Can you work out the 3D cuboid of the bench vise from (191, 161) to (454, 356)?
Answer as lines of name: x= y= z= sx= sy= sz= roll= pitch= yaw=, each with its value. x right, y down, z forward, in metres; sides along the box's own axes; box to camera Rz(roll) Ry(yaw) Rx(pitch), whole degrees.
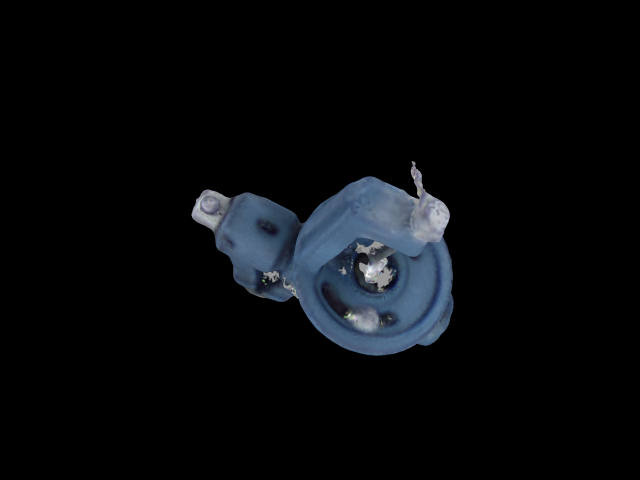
bench vise: x=0.003 y=0.013 z=0.396 sx=0.207 sy=0.220 sz=0.121 roll=4 pitch=71 yaw=2
